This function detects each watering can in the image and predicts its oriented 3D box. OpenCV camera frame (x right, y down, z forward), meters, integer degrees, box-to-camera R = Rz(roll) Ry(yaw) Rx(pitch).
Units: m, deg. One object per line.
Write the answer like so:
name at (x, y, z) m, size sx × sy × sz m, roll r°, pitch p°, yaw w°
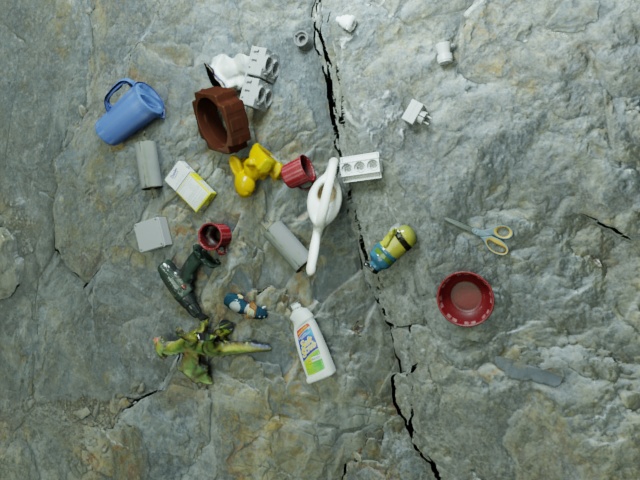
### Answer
watering can at (0.005, -0.078, 1.554) m, size 0.104 × 0.346 × 0.225 m, roll 13°, pitch 6°, yaw 0°

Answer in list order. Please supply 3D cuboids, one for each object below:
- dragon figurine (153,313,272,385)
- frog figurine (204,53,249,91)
dragon figurine at (-0.386, 0.396, 1.774) m, size 0.411 × 0.238 × 0.124 m, roll 19°, pitch 27°, yaw 4°
frog figurine at (-0.291, -0.568, 1.721) m, size 0.161 × 0.138 × 0.120 m, roll -38°, pitch -11°, yaw -20°
